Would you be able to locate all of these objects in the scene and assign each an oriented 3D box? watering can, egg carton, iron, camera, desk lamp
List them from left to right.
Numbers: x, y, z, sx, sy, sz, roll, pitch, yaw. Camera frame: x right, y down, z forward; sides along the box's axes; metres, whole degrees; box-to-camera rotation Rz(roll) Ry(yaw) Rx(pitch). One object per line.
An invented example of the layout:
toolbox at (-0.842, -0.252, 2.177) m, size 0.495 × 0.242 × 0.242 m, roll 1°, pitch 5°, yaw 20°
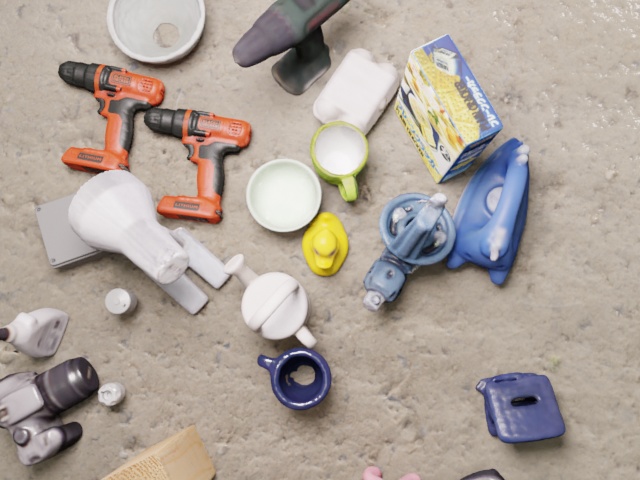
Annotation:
camera at (-0.414, 0.254, 0.885) m, size 0.137 × 0.101 × 0.143 m, roll -29°, pitch 82°, yaw -4°
desk lamp at (-0.249, 0.007, 0.865) m, size 0.203 × 0.213 × 0.118 m, roll 40°, pitch 84°, yaw 6°
watering can at (-0.074, 0.096, 0.861) m, size 0.173 × 0.194 × 0.101 m, roll 23°, pitch 82°, yaw 4°
egg carton at (0.063, -0.248, 0.974) m, size 0.107 × 0.069 × 0.150 m, roll 31°, pitch 83°, yaw 5°
iron at (0.290, -0.067, 0.910) m, size 0.118 × 0.141 × 0.258 m, roll 19°, pitch 82°, yaw 3°

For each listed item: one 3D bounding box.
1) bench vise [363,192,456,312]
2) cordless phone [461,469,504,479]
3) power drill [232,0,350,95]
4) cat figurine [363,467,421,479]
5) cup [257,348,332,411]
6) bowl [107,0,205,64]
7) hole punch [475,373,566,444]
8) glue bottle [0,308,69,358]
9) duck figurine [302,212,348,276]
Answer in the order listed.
bench vise at (0.141, 0.015, 0.859) m, size 0.121 × 0.220 × 0.207 m, roll 13°, pitch 82°, yaw 3°
cordless phone at (0.267, 0.415, 0.816) m, size 0.094 × 0.185 × 0.147 m, roll -35°, pitch 83°, yaw -5°
power drill at (-0.038, -0.319, 0.915) m, size 0.075 × 0.208 × 0.230 m, roll 43°, pitch 84°, yaw 6°
cat figurine at (0.125, 0.390, 0.854) m, size 0.127 × 0.118 × 0.067 m, roll 5°, pitch 81°, yaw 1°
cup at (-0.041, 0.208, 0.894) m, size 0.117 × 0.095 × 0.092 m, roll 23°, pitch 82°, yaw 4°
bowl at (-0.274, -0.373, 0.992) m, size 0.167 × 0.075 × 0.167 m, roll 0°, pitch 81°, yaw 0°
hole punch at (0.309, 0.257, 0.887) m, size 0.108 × 0.091 × 0.101 m, roll -8°, pitch 81°, yaw -1°
glue bottle at (-0.442, 0.140, 0.866) m, size 0.037 × 0.173 × 0.078 m, roll 20°, pitch 82°, yaw 4°
duck figurine at (0.009, 0.003, 0.929) m, size 0.077 × 0.086 × 0.104 m, roll 3°, pitch 81°, yaw 1°
